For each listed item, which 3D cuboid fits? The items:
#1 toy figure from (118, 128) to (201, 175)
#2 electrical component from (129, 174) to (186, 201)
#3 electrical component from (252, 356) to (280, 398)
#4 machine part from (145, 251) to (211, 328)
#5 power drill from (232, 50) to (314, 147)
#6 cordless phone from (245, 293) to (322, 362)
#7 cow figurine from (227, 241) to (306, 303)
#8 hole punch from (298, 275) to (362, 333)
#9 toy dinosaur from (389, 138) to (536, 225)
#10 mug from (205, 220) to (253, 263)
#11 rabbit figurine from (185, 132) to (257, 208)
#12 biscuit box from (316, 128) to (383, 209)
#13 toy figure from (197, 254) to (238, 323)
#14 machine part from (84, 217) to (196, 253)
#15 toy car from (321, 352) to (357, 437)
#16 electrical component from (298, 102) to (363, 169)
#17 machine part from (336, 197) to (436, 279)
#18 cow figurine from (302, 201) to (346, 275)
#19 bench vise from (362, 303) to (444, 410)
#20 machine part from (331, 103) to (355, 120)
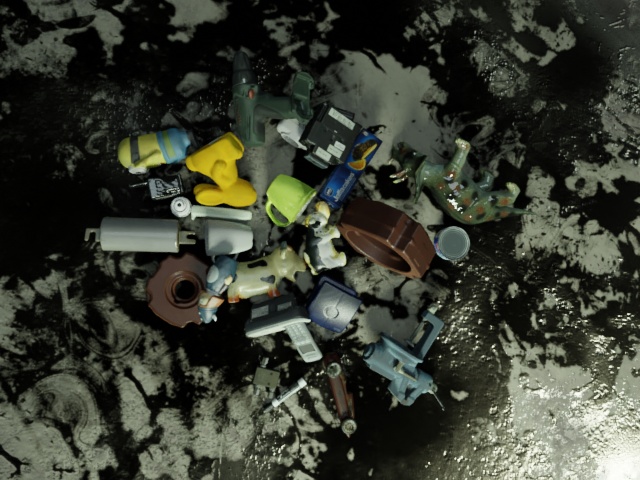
[{"bbox_3d":[-0.372,-0.211,1.237,0.180,0.082,0.089,-22,78,-4],"label":"toy figure"},{"bbox_3d":[-0.373,-0.118,1.234,0.119,0.075,0.047,-13,90,-14],"label":"electrical component"},{"bbox_3d":[-0.126,0.327,1.285,0.063,0.021,0.094,15,85,-9],"label":"electrical component"},{"bbox_3d":[-0.314,0.115,1.245,0.179,0.056,0.179,0,88,-9],"label":"machine part"},{"bbox_3d":[-0.118,-0.336,1.240,0.208,0.086,0.231,1,92,26],"label":"power drill"},{"bbox_3d":[-0.081,0.228,1.270,0.147,0.089,0.184,-18,122,11],"label":"cordless phone"},{"bbox_3d":[-0.129,0.074,1.266,0.195,0.085,0.127,-9,91,-5],"label":"cow figurine"},{"bbox_3d":[0.029,0.156,1.286,0.142,0.092,0.115,27,88,-11],"label":"hole punch"},{"bbox_3d":[0.355,-0.114,1.339,0.405,0.131,0.192,37,95,-11],"label":"toy dinosaur"},{"bbox_3d":[-0.212,0.006,1.257,0.107,0.081,0.109,-3,106,-16],"label":"mug"},{"bbox_3d":[-0.220,-0.142,1.245,0.162,0.122,0.173,-37,113,-6],"label":"rabbit figurine"},{"bbox_3d":[0.072,-0.172,1.317,0.063,0.059,0.202,34,83,-7],"label":"biscuit box"},{"bbox_3d":[-0.235,0.109,1.198,0.058,0.064,0.154,26,82,-18],"label":"toy figure"},{"bbox_3d":[-0.406,-0.012,1.224,0.243,0.079,0.079,2,88,-8],"label":"machine part"},{"bbox_3d":[0.049,0.364,1.278,0.053,0.089,0.202,-16,90,-11],"label":"toy car"},{"bbox_3d":[0.019,-0.238,1.264,0.115,0.058,0.134,31,82,-19],"label":"electrical component"},{"bbox_3d":[0.154,-0.006,1.238,0.087,0.202,0.200,-59,142,-13],"label":"machine part"},{"bbox_3d":[-0.003,-0.005,1.290,0.098,0.068,0.167,-16,91,-14],"label":"cow figurine"},{"bbox_3d":[0.229,0.270,1.298,0.223,0.129,0.240,33,89,-7],"label":"bench vise"},{"bbox_3d":[0.036,-0.261,1.327,0.084,0.039,0.139,22,83,-13],"label":"machine part"}]
